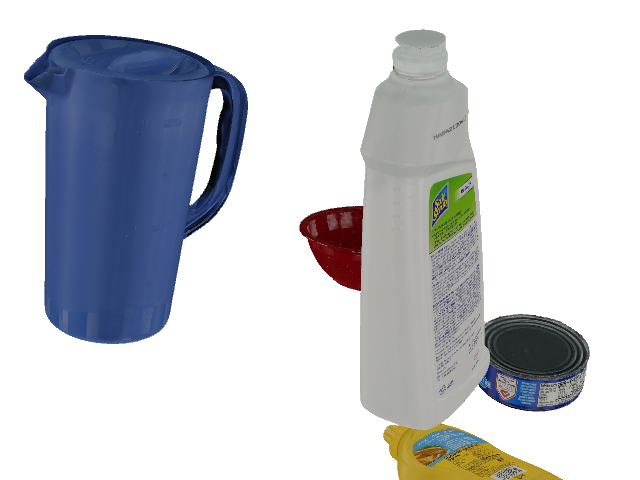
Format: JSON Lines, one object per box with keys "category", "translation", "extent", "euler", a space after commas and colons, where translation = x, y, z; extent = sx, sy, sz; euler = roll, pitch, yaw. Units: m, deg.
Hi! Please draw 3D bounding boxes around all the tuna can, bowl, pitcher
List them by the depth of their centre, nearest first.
{"category": "tuna can", "translation": [0.162, 0.094, 0.823], "extent": [0.086, 0.034, 0.086], "euler": [1, 29, -1]}
{"category": "pitcher", "translation": [-0.158, -0.042, 0.892], "extent": [0.149, 0.243, 0.145], "euler": [14, 23, 9]}
{"category": "bowl", "translation": [0.058, 0.012, 1.086], "extent": [0.162, 0.055, 0.162], "euler": [2, 18, -1]}

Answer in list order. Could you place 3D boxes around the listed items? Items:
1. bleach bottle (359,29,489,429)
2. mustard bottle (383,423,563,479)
{"category": "bleach bottle", "translation": [0.065, -0.009, 0.664], "extent": [0.068, 0.251, 0.102], "euler": [16, 35, 29]}
{"category": "mustard bottle", "translation": [0.130, 0.217, 1.007], "extent": [0.096, 0.058, 0.192], "euler": [-15, 24, -37]}
